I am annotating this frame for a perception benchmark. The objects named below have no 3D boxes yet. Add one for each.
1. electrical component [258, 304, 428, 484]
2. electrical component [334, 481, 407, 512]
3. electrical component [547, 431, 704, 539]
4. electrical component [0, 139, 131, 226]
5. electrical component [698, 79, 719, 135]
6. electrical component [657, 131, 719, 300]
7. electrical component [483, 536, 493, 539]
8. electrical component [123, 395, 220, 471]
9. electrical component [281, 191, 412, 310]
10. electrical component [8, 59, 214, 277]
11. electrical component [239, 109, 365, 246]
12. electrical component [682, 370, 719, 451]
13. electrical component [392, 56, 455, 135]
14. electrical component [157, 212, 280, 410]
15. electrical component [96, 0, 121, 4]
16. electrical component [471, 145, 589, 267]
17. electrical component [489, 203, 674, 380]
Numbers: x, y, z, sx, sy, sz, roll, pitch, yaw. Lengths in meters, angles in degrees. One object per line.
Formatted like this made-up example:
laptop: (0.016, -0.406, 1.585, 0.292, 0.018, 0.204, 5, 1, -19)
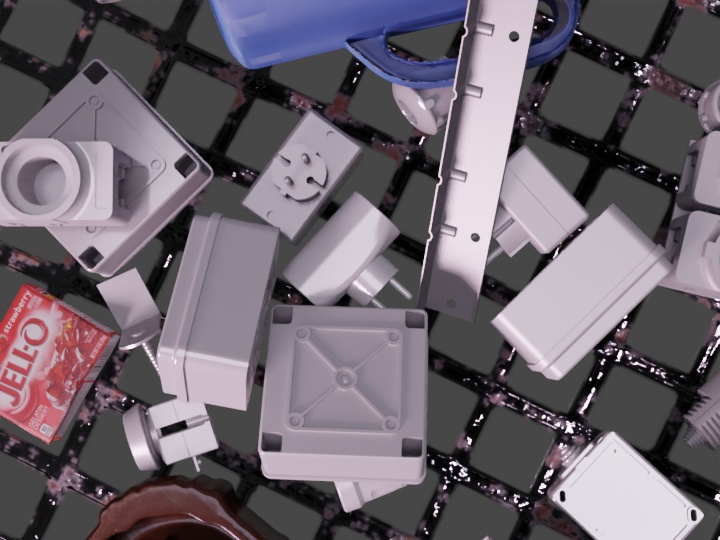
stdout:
electrical component: (-0.009, 0.082, 0.717, 0.109, 0.056, 0.108, 2, 62, 2)
electrical component: (0.005, 0.140, 0.742, 0.046, 0.040, 0.040, -19, 87, -4)
electrical component: (0.172, 0.153, 0.728, 0.096, 0.061, 0.061, 43, 88, 10)
electrical component: (-0.198, -0.055, 0.690, 0.089, 0.055, 0.050, 0, 88, 2)
electrical component: (0.261, -0.113, 0.732, 0.048, 0.062, 0.048, 0, 88, 2)
electrical component: (0.310, -0.020, 0.728, 0.186, 0.060, 0.105, 14, 88, 2)
electrical component: (0.087, 0.227, 0.698, 0.057, 0.113, 0.078, 36, 89, 6)
electrical component: (-0.131, 0.110, 0.745, 0.055, 0.048, 0.066, -18, 87, -7)
electrical component: (0.000, 0.000, 0.745, 0.079, 0.044, 0.077, 42, 89, 3)
electrical component: (-0.178, -0.069, 0.748, 0.109, 0.056, 0.108, -44, 87, 0)
electrical component: (-0.040, -0.065, 0.733, 0.047, 0.075, 0.083, 37, 89, 3)
electrical component: (0.253, 0.091, 0.733, 0.081, 0.043, 0.043, -42, 87, 0)
electrical component: (0.057, -0.128, 0.750, 0.062, 0.048, 0.048, -38, 87, -7)
electrical component: (-0.092, 0.028, 0.714, 0.057, 0.078, 0.113, 11, 62, -1)
electrical component: (-0.160, -0.228, 0.726, 0.078, 0.113, 0.057, -13, 90, 1)
electrical component: (0.106, -0.035, 0.742, 0.077, 0.047, 0.065, -42, 87, 4)
electrical component: (0.147, 0.017, 0.723, 0.113, 0.078, 0.057, -44, 84, 0)
